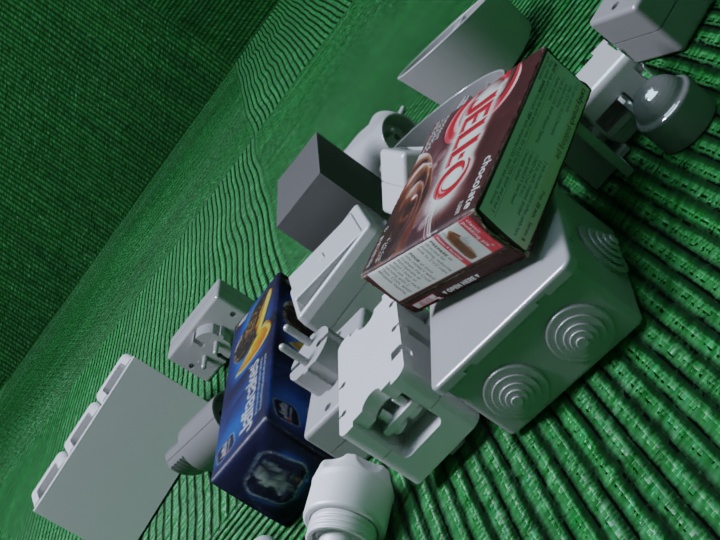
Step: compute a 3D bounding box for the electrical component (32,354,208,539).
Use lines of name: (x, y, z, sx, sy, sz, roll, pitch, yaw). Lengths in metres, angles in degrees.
electrical component: (-0.205, 0.159, 0.934, 0.150, 0.089, 0.062, -58, 17, -11)

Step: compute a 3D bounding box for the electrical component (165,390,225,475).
electrical component: (-0.116, 0.131, 0.825, 0.081, 0.043, 0.043, -44, 20, 34)

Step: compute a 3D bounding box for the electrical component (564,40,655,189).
electrical component: (0.128, -0.085, 0.574, 0.063, 0.042, 0.081, -47, 19, 15)

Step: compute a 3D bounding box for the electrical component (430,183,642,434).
electrical component: (0.079, 0.016, 0.500, 0.099, 0.048, 0.099, -47, 18, 25)

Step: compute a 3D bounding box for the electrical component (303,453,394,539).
electrical component: (-0.008, 0.127, 0.537, 0.043, 0.043, 0.062, -40, 24, 42)

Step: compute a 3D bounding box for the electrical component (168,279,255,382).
electrical component: (-0.138, 0.066, 1.004, 0.083, 0.047, 0.075, -50, 19, 18)

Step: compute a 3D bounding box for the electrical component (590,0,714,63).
electrical component: (0.154, -0.165, 0.593, 0.065, 0.077, 0.047, -58, 17, -9)

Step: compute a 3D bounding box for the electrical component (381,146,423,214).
electrical component: (0.059, -0.034, 0.625, 0.047, 0.083, 0.075, -149, 55, -73)

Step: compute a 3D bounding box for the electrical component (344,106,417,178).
electrical component: (0.020, -0.107, 0.904, 0.077, 0.043, 0.079, -35, 26, 49)

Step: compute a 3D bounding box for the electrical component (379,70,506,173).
electrical component: (0.067, -0.085, 0.695, 0.099, 0.064, 0.099, -50, 15, 18)

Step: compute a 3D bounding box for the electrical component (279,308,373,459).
electrical component: (-0.015, 0.058, 0.631, 0.047, 0.076, 0.083, -46, 19, 28)

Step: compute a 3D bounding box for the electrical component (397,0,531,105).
electrical component: (0.081, -0.169, 0.820, 0.099, 0.064, 0.099, -48, 18, 21)

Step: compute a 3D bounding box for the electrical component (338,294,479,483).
electrical component: (0.026, 0.059, 0.551, 0.050, 0.056, 0.089, -49, 18, 19)

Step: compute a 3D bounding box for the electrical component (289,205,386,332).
electrical component: (0.000, 0.000, 0.726, 0.096, 0.061, 0.061, -53, 17, 8)
